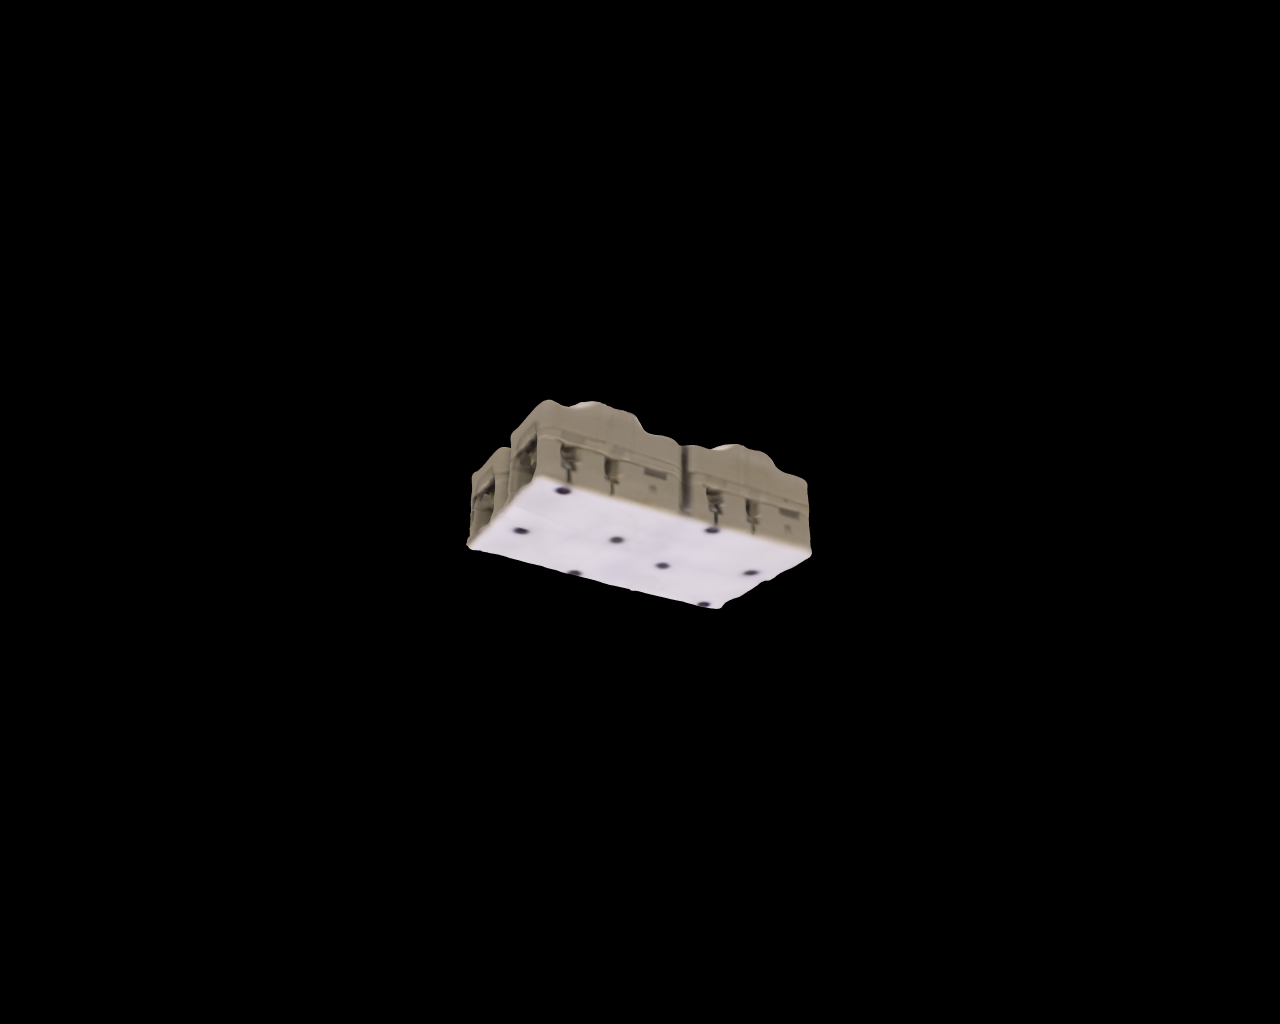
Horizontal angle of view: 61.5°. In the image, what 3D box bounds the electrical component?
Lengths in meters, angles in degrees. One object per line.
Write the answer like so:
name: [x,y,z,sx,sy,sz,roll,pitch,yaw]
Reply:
electrical component: [0.001,-0.003,0.650,0.186,0.060,0.105,15,-32,-27]
